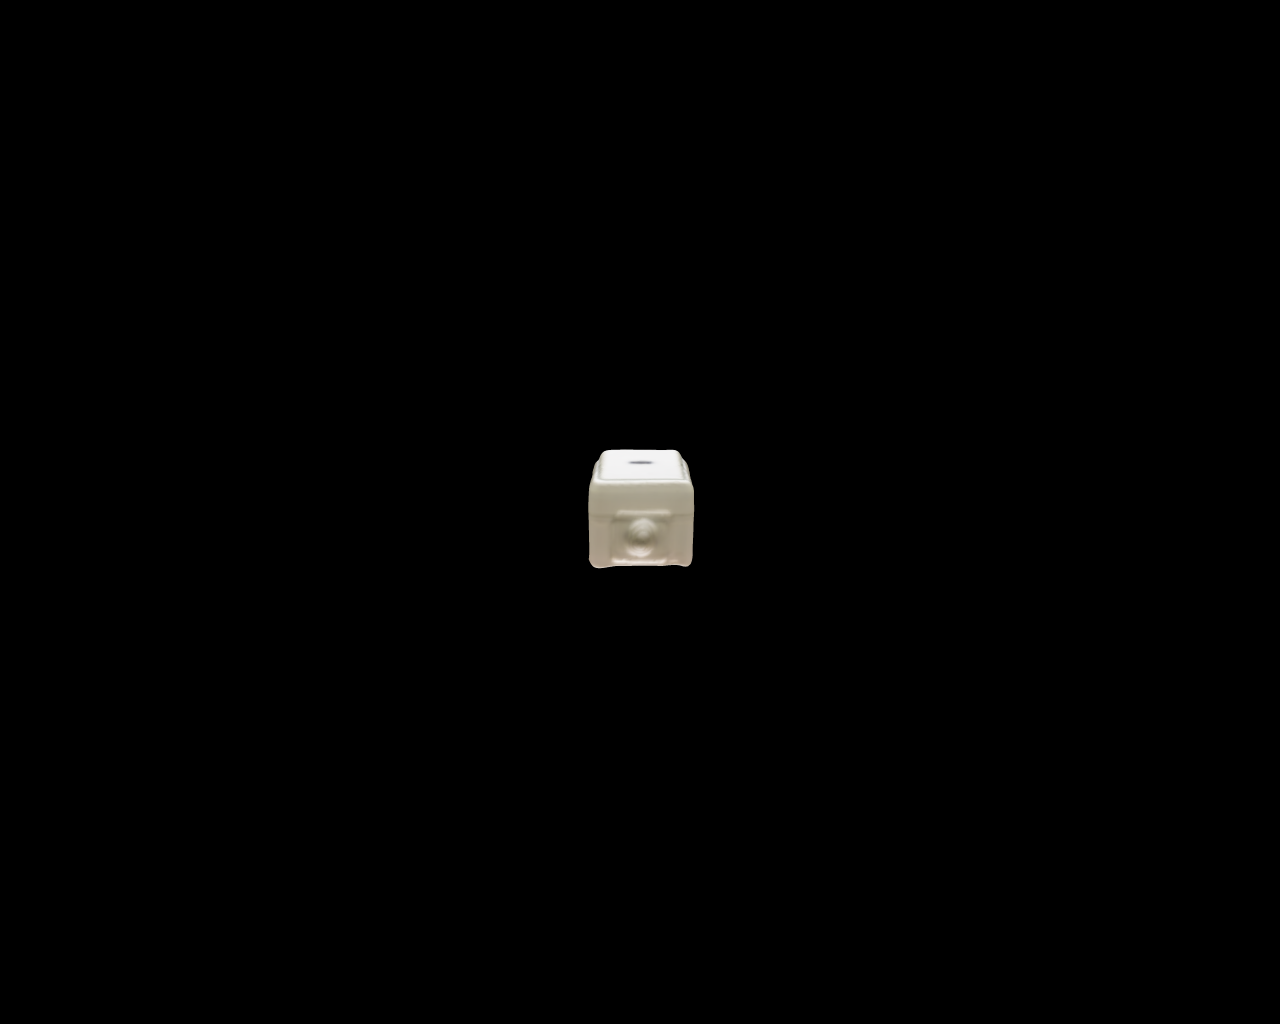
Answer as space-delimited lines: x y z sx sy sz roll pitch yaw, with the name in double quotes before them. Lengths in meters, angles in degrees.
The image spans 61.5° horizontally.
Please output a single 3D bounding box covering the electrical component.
"electrical component" 0.001 -0.003 0.650 0.062 0.061 0.096 0 13 0
